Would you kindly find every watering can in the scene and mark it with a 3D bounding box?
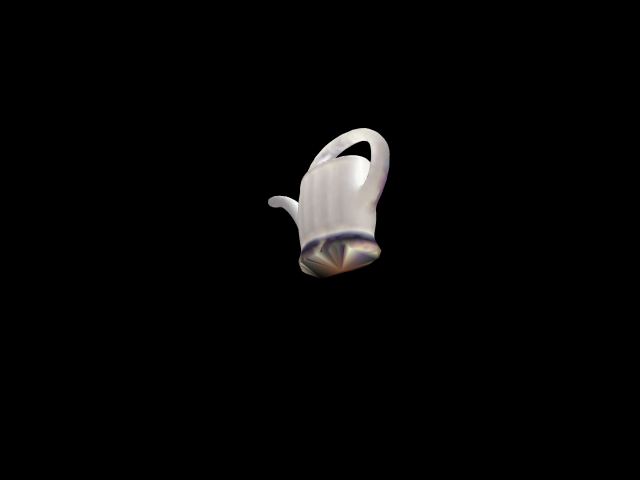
[{"bbox_3d":[0.003,-0.043,0.850,0.103,0.228,0.343,14,-26,-29],"label":"watering can"}]
